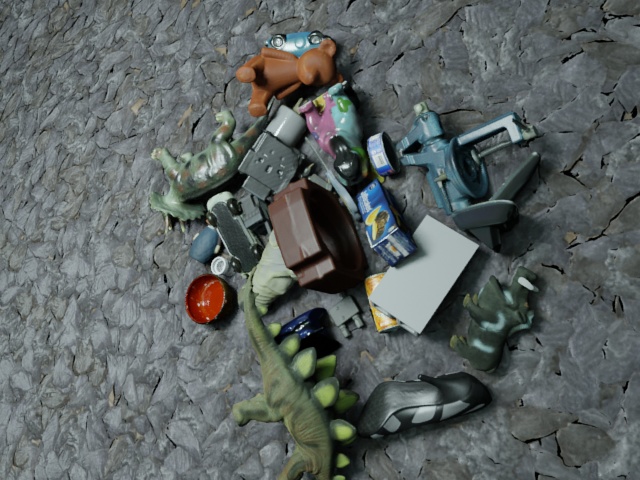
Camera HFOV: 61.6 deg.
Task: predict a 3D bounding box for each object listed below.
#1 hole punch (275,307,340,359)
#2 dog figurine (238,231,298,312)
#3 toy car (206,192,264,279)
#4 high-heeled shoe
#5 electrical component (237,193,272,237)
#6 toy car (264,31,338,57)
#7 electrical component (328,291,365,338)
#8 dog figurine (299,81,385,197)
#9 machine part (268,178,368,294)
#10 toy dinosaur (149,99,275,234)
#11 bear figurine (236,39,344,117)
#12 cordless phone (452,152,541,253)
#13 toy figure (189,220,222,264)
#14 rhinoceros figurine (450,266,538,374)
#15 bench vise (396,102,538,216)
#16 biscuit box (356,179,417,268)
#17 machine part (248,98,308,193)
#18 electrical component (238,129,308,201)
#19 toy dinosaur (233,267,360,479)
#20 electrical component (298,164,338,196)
[{"bbox_3d":[-0.039,0.184,1.055,0.142,0.115,0.092,-31,57,18],"label":"hole punch"},{"bbox_3d":[-0.104,0.053,1.123,0.191,0.121,0.172,-23,54,31],"label":"dog figurine"},{"bbox_3d":[-0.183,-0.010,1.191,0.073,0.056,0.201,-29,87,14],"label":"toy car"},{"bbox_3d":[0.178,0.301,0.949,0.248,0.145,0.086,-51,24,39],"label":"high-heeled shoe"},{"bbox_3d":[-0.129,-0.040,1.181,0.048,0.074,0.119,-30,68,18],"label":"electrical component"},{"bbox_3d":[-0.041,-0.412,1.220,0.162,0.109,0.102,3,101,18],"label":"toy car"},{"bbox_3d":[0.048,0.143,1.066,0.063,0.021,0.094,-38,63,16],"label":"electrical component"},{"bbox_3d":[0.054,-0.205,1.112,0.108,0.191,0.219,-23,102,19],"label":"dog figurine"},{"bbox_3d":[-0.002,-0.003,1.027,0.087,0.201,0.201,-30,66,22],"label":"machine part"},{"bbox_3d":[-0.254,-0.165,1.252,0.405,0.131,0.192,-30,70,17],"label":"toy dinosaur"},{"bbox_3d":[-0.057,-0.344,1.136,0.196,0.120,0.132,1,44,17],"label":"bear figurine"},{"bbox_3d":[0.313,-0.075,0.904,0.089,0.146,0.184,40,100,22],"label":"cordless phone"},{"bbox_3d":[-0.248,-0.019,1.249,0.154,0.064,0.058,-60,20,-3],"label":"toy figure"},{"bbox_3d":[0.298,0.129,0.904,0.112,0.073,0.190,27,91,32],"label":"rhinoceros figurine"},{"bbox_3d":[0.263,-0.167,0.960,0.241,0.129,0.223,-22,75,41],"label":"bench vise"},{"bbox_3d":[0.118,-0.037,0.993,0.059,0.062,0.203,-40,27,16],"label":"biscuit box"},{"bbox_3d":[-0.099,-0.211,1.205,0.079,0.079,0.243,36,95,30],"label":"machine part"},{"bbox_3d":[-0.107,-0.153,1.146,0.115,0.058,0.134,31,96,-4],"label":"electrical component"},{"bbox_3d":[-0.047,0.281,0.965,0.198,0.105,0.471,-31,92,11],"label":"toy dinosaur"},{"bbox_3d":[-0.010,-0.112,1.149,0.078,0.045,0.102,-49,60,8],"label":"electrical component"}]
